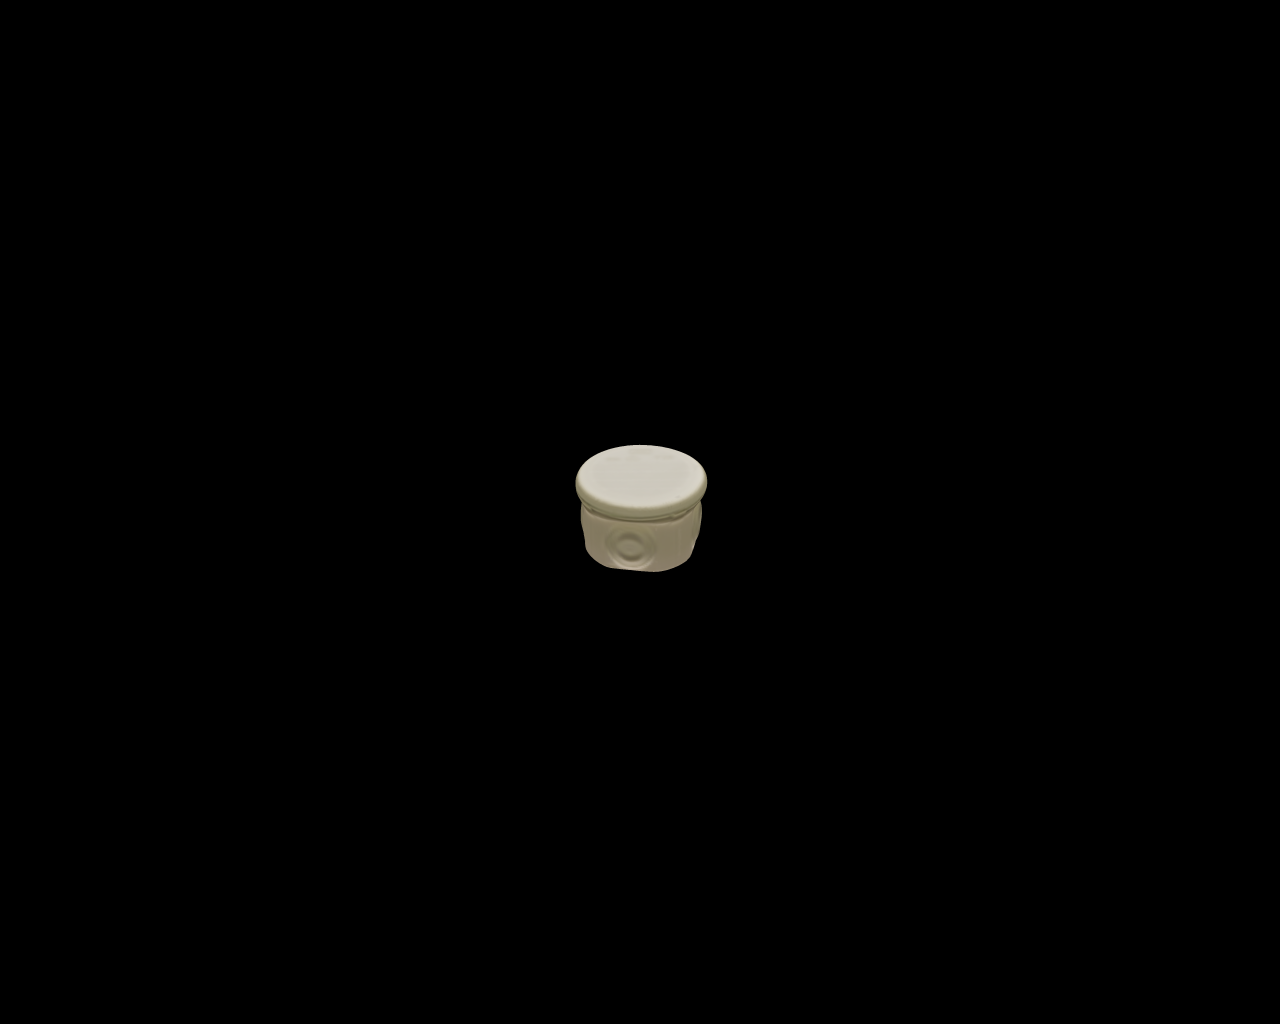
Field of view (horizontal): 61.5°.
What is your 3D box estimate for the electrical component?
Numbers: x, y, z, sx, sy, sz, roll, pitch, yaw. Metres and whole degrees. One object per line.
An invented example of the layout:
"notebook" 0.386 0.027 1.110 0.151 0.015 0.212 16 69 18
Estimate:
"electrical component" 0.001 -0.003 0.650 0.080 0.050 0.080 0 32 0
